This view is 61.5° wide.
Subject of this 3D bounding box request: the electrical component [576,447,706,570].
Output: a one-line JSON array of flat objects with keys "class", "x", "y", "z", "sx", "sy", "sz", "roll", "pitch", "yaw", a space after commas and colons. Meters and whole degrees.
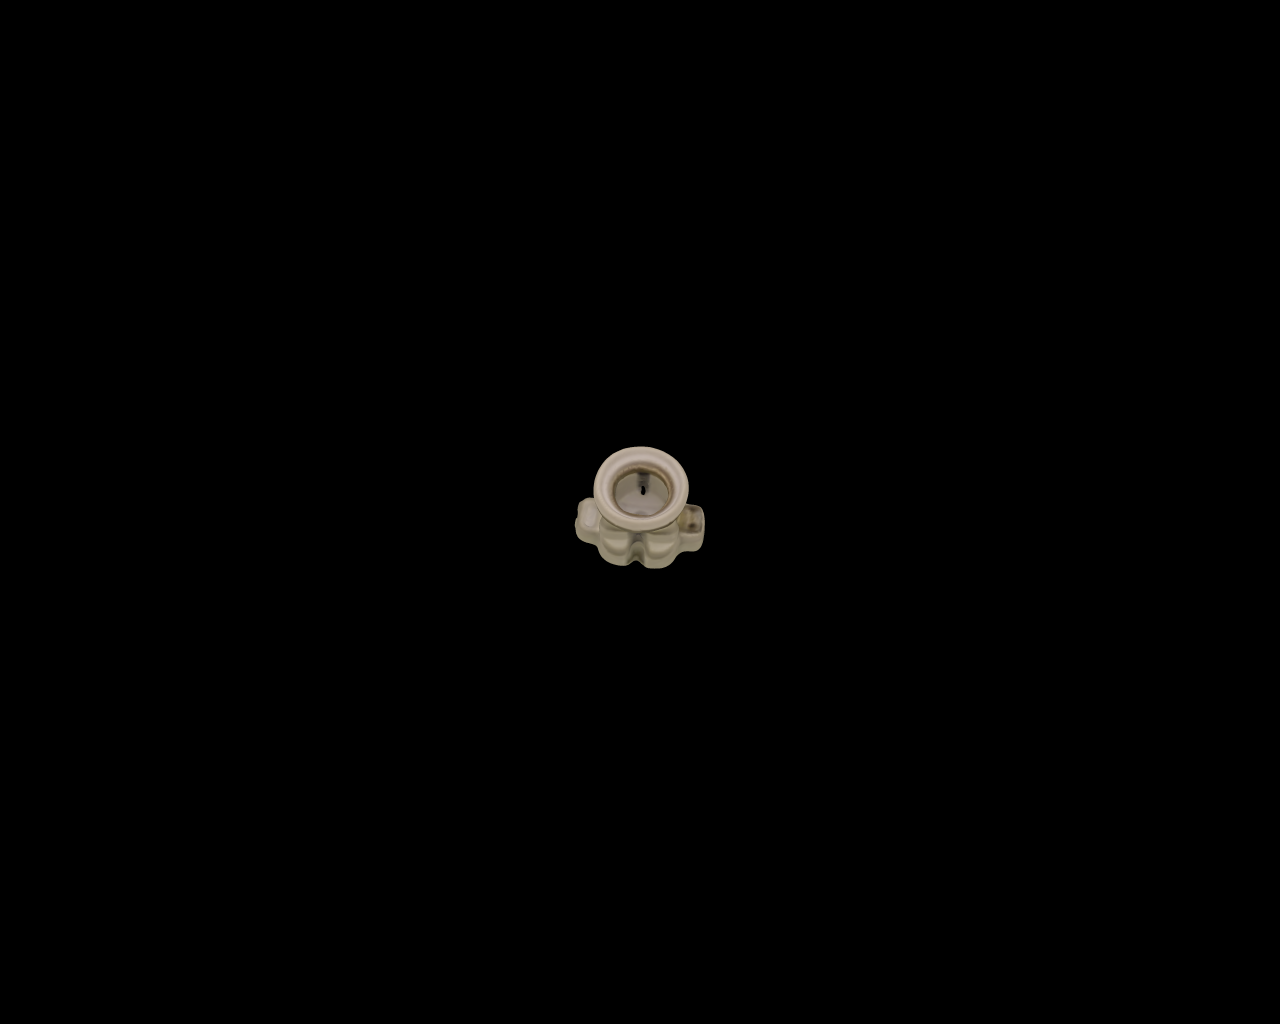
[{"class": "electrical component", "x": 0.001, "y": -0.003, "z": 0.650, "sx": 0.078, "sy": 0.058, "sz": 0.056, "roll": 5, "pitch": -31, "yaw": 3}]
